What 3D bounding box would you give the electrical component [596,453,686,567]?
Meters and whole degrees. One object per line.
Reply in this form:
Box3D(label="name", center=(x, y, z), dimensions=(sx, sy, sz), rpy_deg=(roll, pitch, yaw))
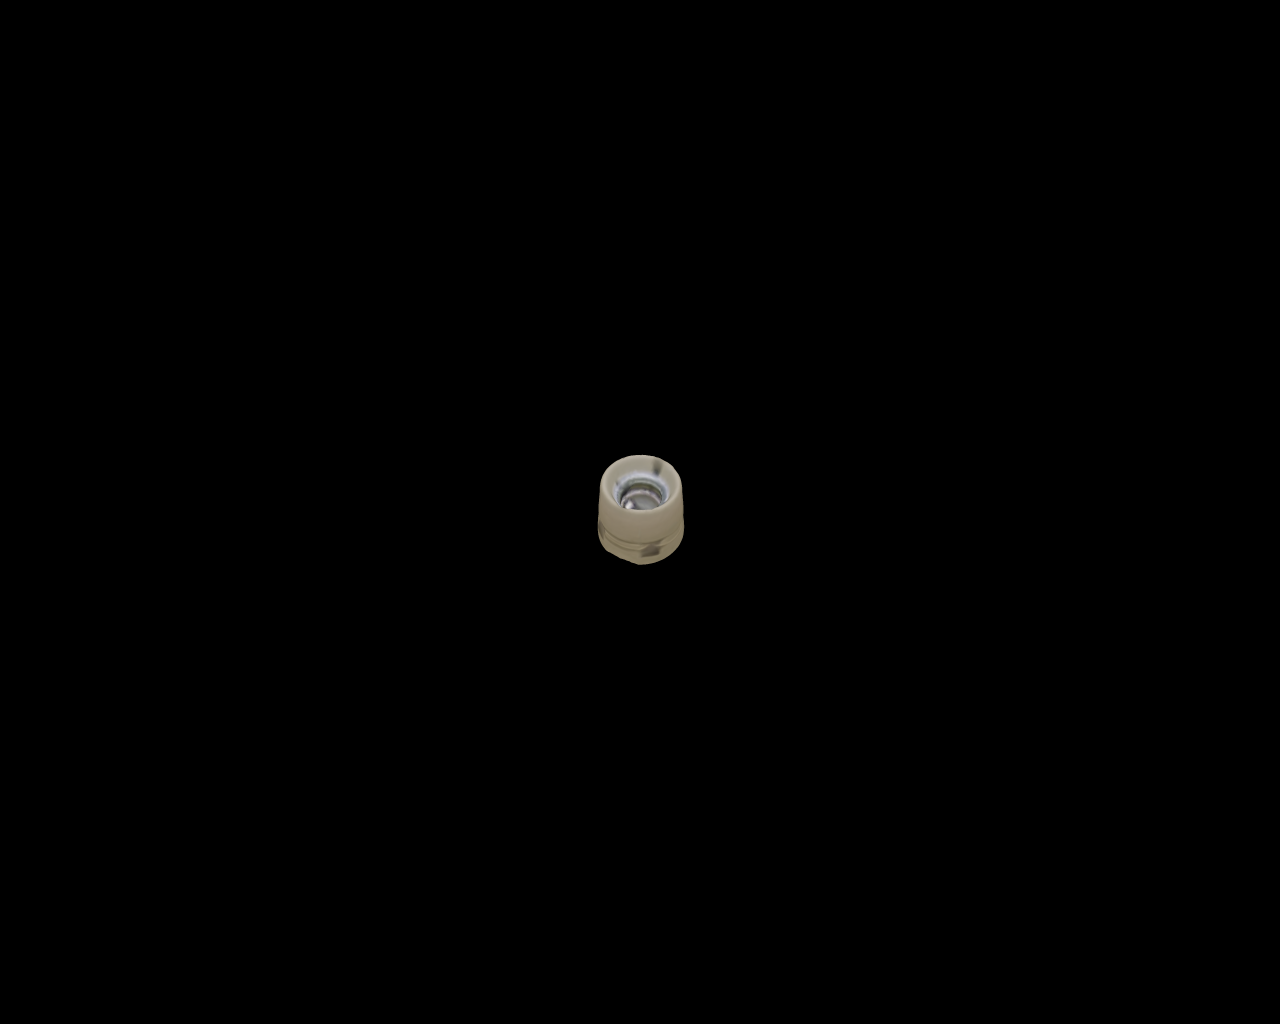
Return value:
Box3D(label="electrical component", center=(0.001, -0.003, 0.650), dimensions=(0.055, 0.055, 0.047), rpy_deg=(0, -40, 0))
